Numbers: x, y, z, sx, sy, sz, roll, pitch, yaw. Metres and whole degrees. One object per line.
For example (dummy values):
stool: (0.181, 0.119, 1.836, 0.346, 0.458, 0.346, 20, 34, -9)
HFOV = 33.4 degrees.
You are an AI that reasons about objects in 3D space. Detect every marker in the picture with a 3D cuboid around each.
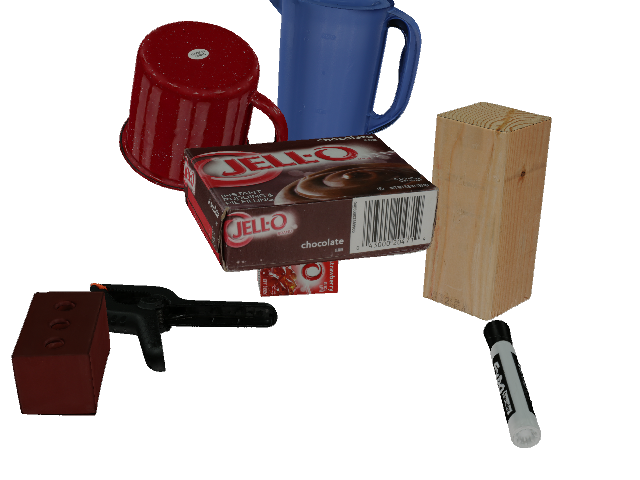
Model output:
marker: (0.127, 0.092, 0.716, 0.020, 0.020, 0.121, 0, 31, -1)

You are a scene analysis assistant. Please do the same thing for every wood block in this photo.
wood block: (0.177, -0.033, 1.140, 0.090, 0.206, 0.090, 20, 28, 38)

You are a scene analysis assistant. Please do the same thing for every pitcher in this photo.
pitcher: (0.018, -0.181, 1.288, 0.144, 0.243, 0.149, -7, 29, -26)

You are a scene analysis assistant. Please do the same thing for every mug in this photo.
mug: (-0.076, -0.088, 0.722, 0.117, 0.082, 0.093, 26, 46, 9)

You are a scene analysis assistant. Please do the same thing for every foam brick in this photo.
foam brick: (-0.179, 0.078, 0.745, 0.053, 0.051, 0.078, 0, 31, -3)

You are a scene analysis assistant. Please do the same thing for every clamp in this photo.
clamp: (-0.173, 0.080, 1.091, 0.210, 0.036, 0.164, 10, 20, 33)

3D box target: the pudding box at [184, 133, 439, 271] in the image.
pudding box: (-0.008, -0.023, 0.554, 0.113, 0.039, 0.090, -4, 25, -18)

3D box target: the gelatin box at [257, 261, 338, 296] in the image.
gelatin box: (-0.021, 0.006, 0.977, 0.073, 0.089, 0.030, -3, 27, -7)
